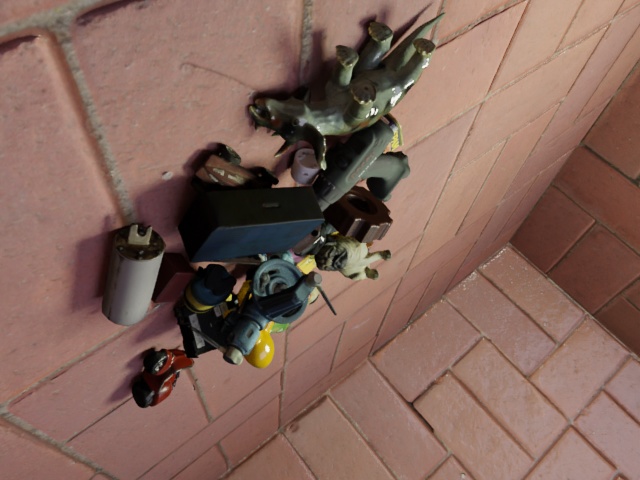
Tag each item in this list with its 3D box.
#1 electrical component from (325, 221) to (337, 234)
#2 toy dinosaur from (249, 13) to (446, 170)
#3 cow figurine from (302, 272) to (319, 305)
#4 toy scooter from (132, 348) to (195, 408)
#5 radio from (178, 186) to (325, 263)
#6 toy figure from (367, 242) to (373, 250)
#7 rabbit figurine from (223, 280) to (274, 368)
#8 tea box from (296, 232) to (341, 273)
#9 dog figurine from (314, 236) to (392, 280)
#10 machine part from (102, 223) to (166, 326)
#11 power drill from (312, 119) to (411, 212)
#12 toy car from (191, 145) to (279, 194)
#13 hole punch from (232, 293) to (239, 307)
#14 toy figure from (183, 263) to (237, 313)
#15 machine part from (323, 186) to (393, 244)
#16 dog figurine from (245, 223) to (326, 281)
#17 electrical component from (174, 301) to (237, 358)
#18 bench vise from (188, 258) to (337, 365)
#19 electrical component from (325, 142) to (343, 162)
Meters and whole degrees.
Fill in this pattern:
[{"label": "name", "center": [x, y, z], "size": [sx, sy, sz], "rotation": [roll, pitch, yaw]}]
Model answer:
[{"label": "electrical component", "center": [0.026, -0.042, 1.200], "size": [0.075, 0.119, 0.047], "rotation": [-18, 147, -52]}, {"label": "toy dinosaur", "center": [0.074, -0.250, 0.915], "size": [0.405, 0.131, 0.192], "rotation": [-34, 170, -33]}, {"label": "cow figurine", "center": [-0.092, 0.145, 1.346], "size": [0.195, 0.085, 0.127], "rotation": [-21, 160, 19]}, {"label": "toy scooter", "center": [-0.356, 0.307, 1.248], "size": [0.135, 0.075, 0.183], "rotation": [-19, 143, -49]}, {"label": "radio", "center": [-0.118, -0.027, 0.926], "size": [0.229, 0.073, 0.131], "rotation": [-6, 157, -40]}, {"label": "toy figure", "center": [0.130, -0.012, 1.519], "size": [0.064, 0.058, 0.154], "rotation": [-45, 163, -37]}, {"label": "rabbit figurine", "center": [-0.124, 0.177, 1.121], "size": [0.122, 0.173, 0.162], "rotation": [-2, 160, 16]}, {"label": "tea box", "center": [-0.003, -0.004, 1.289], "size": [0.169, 0.068, 0.098], "rotation": [-43, 159, -3]}, {"label": "dog figurine", "center": [0.048, 0.048, 1.276], "size": [0.190, 0.121, 0.172], "rotation": [-10, 142, -33]}, {"label": "machine part", "center": [-0.304, 0.061, 0.870], "size": [0.079, 0.079, 0.243], "rotation": [-22, 149, -43]}, {"label": "power drill", "center": [0.078, -0.127, 1.062], "size": [0.207, 0.086, 0.232], "rotation": [9, 124, -51]}, {"label": "toy car", "center": [-0.138, -0.095, 0.909], "size": [0.089, 0.053, 0.202], "rotation": [-43, 160, 9]}, {"label": "hole punch", "center": [-0.215, 0.180, 1.256], "size": [0.142, 0.092, 0.116], "rotation": [-38, -164, -18]}, {"label": "toy figure", "center": [-0.215, 0.092, 1.031], "size": [0.089, 0.082, 0.180], "rotation": [-22, 178, -22]}, {"label": "machine part", "center": [0.076, -0.066, 1.177], "size": [0.179, 0.179, 0.056], "rotation": [-13, 141, -52]}, {"label": "dog figurine", "center": [-0.077, 0.035, 1.181], "size": [0.191, 0.108, 0.219], "rotation": [-31, 160, -17]}, {"label": "electrical component", "center": [-0.234, 0.178, 1.149], "size": [0.134, 0.114, 0.058], "rotation": [-15, -176, -42]}, {"label": "bench vise", "center": [-0.085, 0.112, 0.941], "size": [0.241, 0.128, 0.224], "rotation": [-27, -165, 49]}, {"label": "electrical component", "center": [0.035, -0.153, 1.107], "size": [0.078, 0.045, 0.102], "rotation": [-14, 144, -49]}]
